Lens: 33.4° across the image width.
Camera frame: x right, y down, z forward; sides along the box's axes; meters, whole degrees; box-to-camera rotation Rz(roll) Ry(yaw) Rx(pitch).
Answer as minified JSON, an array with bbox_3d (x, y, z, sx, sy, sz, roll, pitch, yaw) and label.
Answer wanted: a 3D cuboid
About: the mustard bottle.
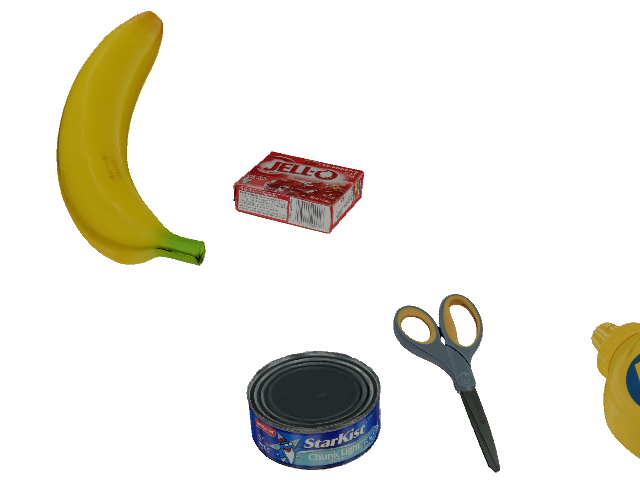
[{"bbox_3d":[0.220,0.100,0.610,0.096,0.058,0.192,-18,31,-17],"label":"mustard bottle"}]

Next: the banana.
[{"bbox_3d":[-0.111,-0.055,0.587,0.069,0.198,0.037,-5,-38,-13],"label":"banana"}]

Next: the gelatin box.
[{"bbox_3d":[-0.018,-0.042,0.896,0.089,0.030,0.073,14,31,19],"label":"gelatin box"}]

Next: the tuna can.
[{"bbox_3d":[-0.004,0.109,0.687,0.086,0.034,0.086,-3,28,1],"label":"tuna can"}]

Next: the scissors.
[{"bbox_3d":[0.114,0.125,0.989,0.096,0.016,0.201,5,44,1],"label":"scissors"}]
